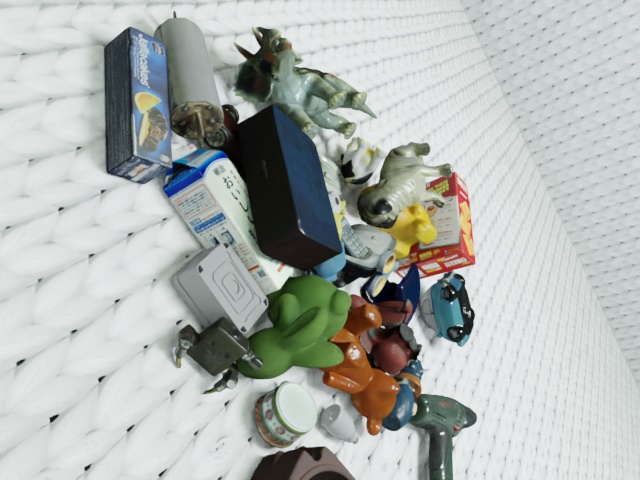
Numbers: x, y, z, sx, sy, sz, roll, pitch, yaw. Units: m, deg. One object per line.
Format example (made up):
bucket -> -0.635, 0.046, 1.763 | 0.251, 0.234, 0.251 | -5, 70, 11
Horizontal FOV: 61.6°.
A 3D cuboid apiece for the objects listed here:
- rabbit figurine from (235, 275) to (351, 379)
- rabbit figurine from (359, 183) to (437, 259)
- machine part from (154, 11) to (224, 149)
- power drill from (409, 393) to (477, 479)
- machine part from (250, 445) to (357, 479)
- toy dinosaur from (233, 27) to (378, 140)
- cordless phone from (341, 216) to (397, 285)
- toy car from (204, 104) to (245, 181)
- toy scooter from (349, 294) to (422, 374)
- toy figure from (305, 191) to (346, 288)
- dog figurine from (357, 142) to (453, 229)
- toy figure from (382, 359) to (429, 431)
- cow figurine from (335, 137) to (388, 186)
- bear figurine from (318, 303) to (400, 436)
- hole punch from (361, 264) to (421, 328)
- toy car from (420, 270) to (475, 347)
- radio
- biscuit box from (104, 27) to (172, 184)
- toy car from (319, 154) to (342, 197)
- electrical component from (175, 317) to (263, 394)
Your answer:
rabbit figurine -> -0.035, 0.138, 0.756 | 0.170, 0.159, 0.121 | -41, 116, -39
rabbit figurine -> 0.151, -0.067, 1.129 | 0.173, 0.122, 0.162 | 25, 53, -32
machine part -> -0.191, -0.233, 0.773 | 0.079, 0.079, 0.243 | 16, 48, -49
power drill -> 0.250, 0.401, 1.031 | 0.231, 0.086, 0.207 | 34, 50, -37
machine part -> -0.014, 0.384, 0.679 | 0.200, 0.087, 0.201 | 54, 35, -18
toy dinosaur -> -0.025, -0.278, 1.009 | 0.192, 0.131, 0.405 | 42, 17, 12
cordless phone -> 0.052, -0.023, 1.004 | 0.184, 0.089, 0.146 | 57, 36, -7
toy car -> -0.116, -0.124, 0.855 | 0.202, 0.053, 0.089 | 52, 22, -29
toy scooter -> 0.123, 0.159, 0.946 | 0.183, 0.135, 0.075 | 55, 35, -20
toy figure -> -0.004, -0.002, 0.906 | 0.082, 0.089, 0.180 | -34, 120, -70
dog figurine -> 0.131, -0.110, 1.033 | 0.190, 0.173, 0.121 | -19, 125, -24
toy figure -> 0.151, 0.277, 0.985 | 0.064, 0.058, 0.154 | 41, 40, 1
cow figurine -> 0.074, -0.152, 1.082 | 0.068, 0.098, 0.167 | 29, 5, -9
bear figurine -> 0.076, 0.215, 0.863 | 0.195, 0.132, 0.120 | 49, 44, -15
hole punch -> 0.156, 0.117, 1.061 | 0.115, 0.092, 0.142 | 64, 31, -11
toy car -> 0.273, 0.151, 1.180 | 0.109, 0.103, 0.161 | -39, 114, -53
radio -> -0.045, -0.075, 0.799 | 0.131, 0.073, 0.230 | 32, 39, -54
biscuit box -> -0.241, -0.179, 0.710 | 0.059, 0.063, 0.202 | 16, 59, -50
toy car -> -0.033, -0.137, 0.973 | 0.201, 0.056, 0.073 | 30, 49, -42
electrical component -> -0.132, 0.145, 0.673 | 0.102, 0.078, 0.045 | 53, 17, -19
